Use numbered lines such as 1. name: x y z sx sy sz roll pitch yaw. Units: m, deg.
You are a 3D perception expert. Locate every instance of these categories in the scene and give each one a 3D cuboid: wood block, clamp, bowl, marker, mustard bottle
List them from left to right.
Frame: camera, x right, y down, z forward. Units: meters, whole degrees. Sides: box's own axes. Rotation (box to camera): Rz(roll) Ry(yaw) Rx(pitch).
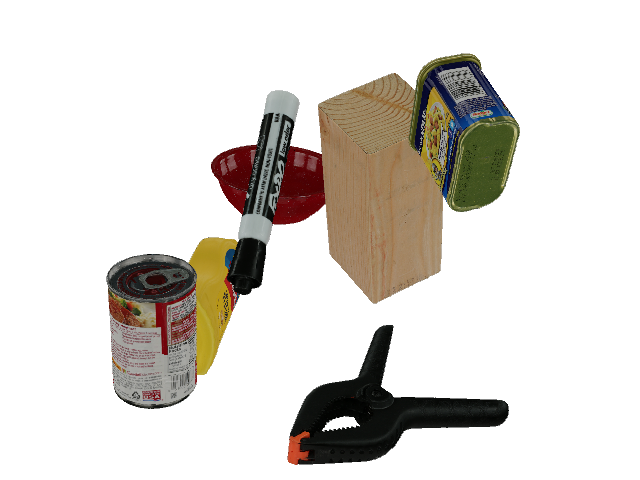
1. mustard bottle: -0.117 0.052 1.135 0.058 0.096 0.191 2 29 9
2. marker: -0.031 -0.027 0.586 0.020 0.121 0.020 9 -24 4
3. bowl: -0.054 -0.063 1.297 0.162 0.055 0.162 5 26 -3
4. wood block: 0.063 -0.049 1.064 0.090 0.206 0.091 -25 49 -19
5. clamp: 0.060 0.156 0.975 0.165 0.036 0.209 27 36 33

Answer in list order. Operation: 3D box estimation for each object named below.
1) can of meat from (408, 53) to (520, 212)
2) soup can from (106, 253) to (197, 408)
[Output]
1. can of meat: 0.117 -0.087 0.876 0.057 0.084 0.102 -12 -41 -14
2. soup can: -0.129 0.071 0.831 0.068 0.102 0.068 2 29 -1
